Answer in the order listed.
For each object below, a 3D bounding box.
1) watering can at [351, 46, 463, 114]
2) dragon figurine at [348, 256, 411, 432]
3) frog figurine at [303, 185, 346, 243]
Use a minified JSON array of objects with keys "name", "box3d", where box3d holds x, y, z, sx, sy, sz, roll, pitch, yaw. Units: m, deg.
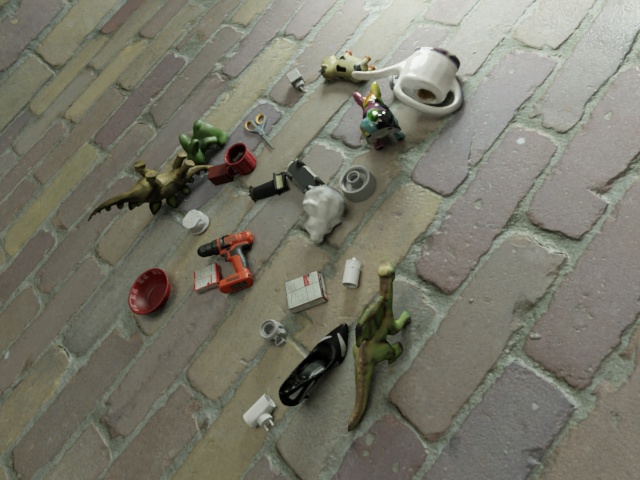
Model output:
[{"name":"watering can","box3d":[0.293,-0.518,1.612,0.349,0.102,0.228,26,69,9]},{"name":"dragon figurine","box3d":[0.114,0.235,1.223,0.122,0.238,0.417,8,65,26]},{"name":"frog figurine","box3d":[0.005,-0.077,1.522,0.122,0.135,0.162,-11,56,41]}]
